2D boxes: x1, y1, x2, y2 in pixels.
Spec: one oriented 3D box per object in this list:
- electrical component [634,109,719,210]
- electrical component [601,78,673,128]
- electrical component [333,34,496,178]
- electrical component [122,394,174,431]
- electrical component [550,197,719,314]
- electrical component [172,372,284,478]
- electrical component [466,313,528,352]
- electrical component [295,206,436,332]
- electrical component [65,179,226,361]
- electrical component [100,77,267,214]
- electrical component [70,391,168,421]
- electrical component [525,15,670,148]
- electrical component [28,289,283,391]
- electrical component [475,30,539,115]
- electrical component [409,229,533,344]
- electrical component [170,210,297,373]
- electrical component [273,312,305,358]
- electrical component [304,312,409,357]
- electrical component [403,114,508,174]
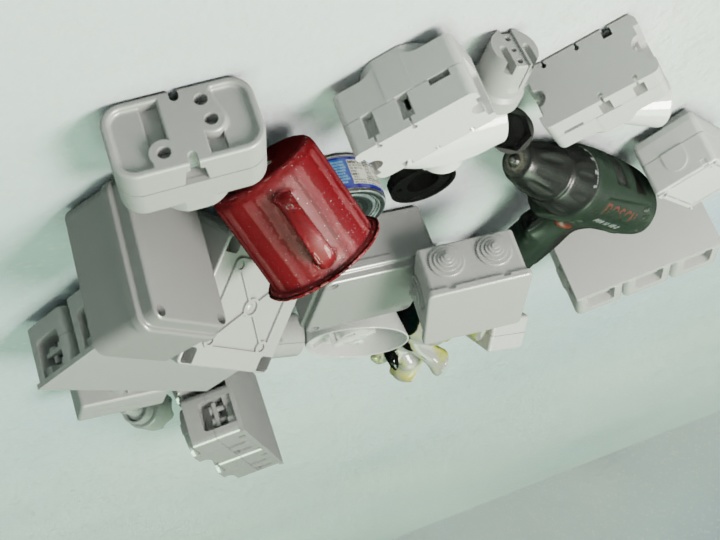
[{"bbox_3d":[0.298,-0.099,0.969,0.062,0.061,0.096,-34,155,30],"label":"electrical component"},{"bbox_3d":[0.204,-0.130,0.839,0.065,0.044,0.044,-8,156,-17],"label":"electrical component"},{"bbox_3d":[0.034,-0.111,0.710,0.089,0.055,0.050,-27,158,17],"label":"electrical component"},{"bbox_3d":[-0.225,0.143,1.112,0.043,0.043,0.062,-28,157,19],"label":"electrical component"},{"bbox_3d":[0.271,-0.027,1.080,0.150,0.089,0.061,-22,159,4],"label":"electrical component"},{"bbox_3d":[-0.140,0.144,1.104,0.060,0.105,0.186,-20,159,0],"label":"electrical component"},{"bbox_3d":[0.136,0.033,1.143,0.047,0.083,0.075,-5,116,-34],"label":"electrical component"},{"bbox_3d":[0.000,0.000,0.948,0.109,0.056,0.108,-13,158,-19],"label":"electrical component"},{"bbox_3d":[-0.146,0.000,0.738,0.057,0.113,0.078,-28,158,27],"label":"electrical component"},{"bbox_3d":[-0.108,-0.075,0.671,0.095,0.053,0.059,-16,158,-11],"label":"electrical component"},{"bbox_3d":[-0.223,0.098,0.999,0.083,0.047,0.075,-10,157,-25],"label":"electrical component"},{"bbox_3d":[0.173,-0.134,0.785,0.089,0.050,0.056,-27,158,17],"label":"electrical component"},{"bbox_3d":[-0.173,0.053,0.917,0.105,0.060,0.186,-33,155,30],"label":"electrical component"},{"bbox_3d":[0.097,-0.135,0.732,0.040,0.040,0.046,-11,151,-23],"label":"electrical component"},{"bbox_3d":[0.091,0.014,0.904,0.100,0.048,0.099,-13,151,-7],"label":"electrical component"},{"bbox_3d":[-0.103,0.018,0.830,0.109,0.056,0.108,15,100,-56],"label":"electrical component"},{"bbox_3d":[-0.099,0.065,1.035,0.081,0.043,0.043,-3,153,-35],"label":"electrical component"},{"bbox_3d":[-0.009,0.055,1.063,0.099,0.064,0.099,-18,159,-7],"label":"electrical component"},{"bbox_3d":[0.061,-0.096,0.785,0.077,0.044,0.079,-16,158,-11],"label":"electrical component"}]
